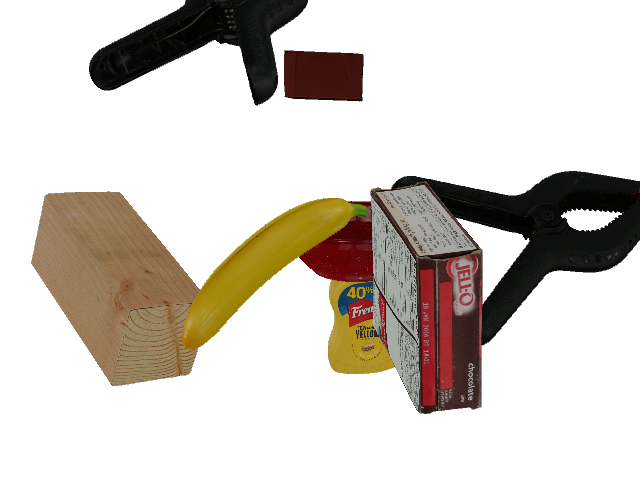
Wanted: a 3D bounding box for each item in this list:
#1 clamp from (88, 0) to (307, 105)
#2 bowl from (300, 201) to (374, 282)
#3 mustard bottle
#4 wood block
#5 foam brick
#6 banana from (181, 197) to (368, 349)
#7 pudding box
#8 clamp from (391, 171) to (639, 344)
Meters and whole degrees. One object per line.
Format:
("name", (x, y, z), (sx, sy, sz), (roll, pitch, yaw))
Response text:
("clamp", (-0.049, -0.136, 0.660), (0.120, 0.039, 0.171), (20, 51, 24))
("bowl", (0.038, 0.004, 1.106), (0.162, 0.055, 0.162), (-1, 16, 0))
("mustard bottle", (0.060, 0.084, 1.438), (0.096, 0.192, 0.058), (-3, 21, -8))
("wood block", (-0.205, 0.042, 1.072), (0.090, 0.091, 0.206), (-4, 35, -38))
("foam brick", (0.003, -0.178, 1.155), (0.078, 0.051, 0.053), (0, 11, -14))
("banana", (-0.044, 0.021, 0.894), (0.198, 0.037, 0.069), (-36, -40, -2))
("pudding box", (0.056, 0.028, 0.582), (0.039, 0.090, 0.113), (-6, 22, -10))
("clamp", (0.175, 0.001, 0.837), (0.210, 0.164, 0.036), (-8, -37, -7))
